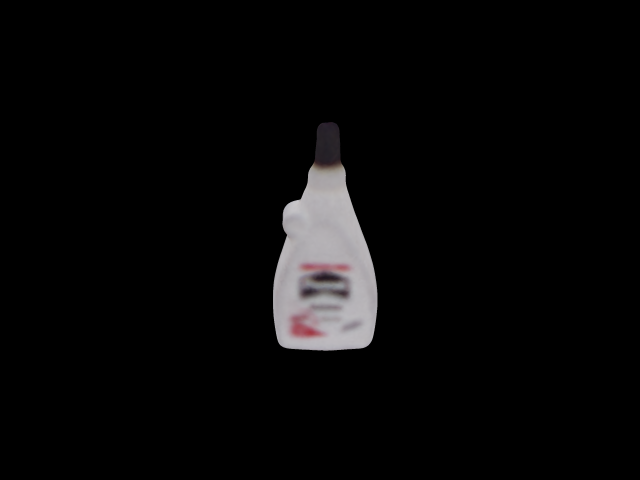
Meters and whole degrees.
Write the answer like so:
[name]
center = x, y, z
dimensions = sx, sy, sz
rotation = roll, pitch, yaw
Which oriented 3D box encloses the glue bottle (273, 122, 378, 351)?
[glue bottle]
center = 0.004, 0.001, 0.400
dimensions = 0.078, 0.173, 0.037
rotation = -2, 31, -3
